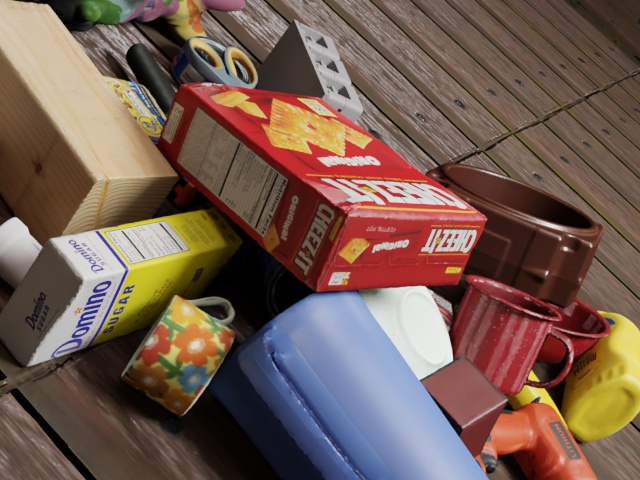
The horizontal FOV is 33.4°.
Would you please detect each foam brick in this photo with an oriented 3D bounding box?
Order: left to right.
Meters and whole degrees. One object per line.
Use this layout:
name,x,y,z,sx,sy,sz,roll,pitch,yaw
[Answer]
foam brick,0.101,0.138,0.828,0.051,0.078,0.053,-25,57,-31

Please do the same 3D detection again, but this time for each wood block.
wood block,-0.218,-0.091,0.854,0.090,0.091,0.206,-8,53,-53

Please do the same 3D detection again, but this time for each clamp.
clamp,-0.116,-0.100,1.047,0.164,0.036,0.210,25,32,-28

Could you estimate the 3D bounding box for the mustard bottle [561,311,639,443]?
mustard bottle,0.304,0.131,1.155,0.058,0.096,0.191,38,28,-7

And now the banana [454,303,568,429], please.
banana,0.187,0.136,1.049,0.198,0.037,0.069,52,20,-6

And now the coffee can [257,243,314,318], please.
coffee can,-0.006,0.001,0.962,0.102,0.103,0.140,24,32,-28

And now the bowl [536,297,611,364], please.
bowl,0.223,0.086,1.137,0.162,0.055,0.162,18,16,-6

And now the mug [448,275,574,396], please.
mug,0.169,0.092,0.958,0.117,0.081,0.093,25,10,16

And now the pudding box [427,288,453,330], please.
pudding box,0.079,0.073,1.029,0.113,0.039,0.090,30,29,-18

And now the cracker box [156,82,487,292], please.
cracker box,0.000,-0.046,0.837,0.163,0.072,0.214,-1,31,-45

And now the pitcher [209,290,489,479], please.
pitcher,0.036,0.158,0.757,0.149,0.145,0.243,-26,70,-36

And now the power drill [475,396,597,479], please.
power drill,0.154,0.194,0.923,0.187,0.057,0.184,16,36,-38

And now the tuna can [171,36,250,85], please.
tuna can,-0.118,-0.183,1.167,0.086,0.034,0.086,29,32,-21

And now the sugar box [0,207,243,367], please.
sugar box,-0.140,0.031,0.768,0.048,0.093,0.175,47,29,14

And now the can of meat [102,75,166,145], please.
can of meat,-0.184,-0.102,0.949,0.083,0.058,0.102,4,44,-50

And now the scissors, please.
scissors,-0.096,-0.149,1.093,0.096,0.016,0.202,25,32,-24
